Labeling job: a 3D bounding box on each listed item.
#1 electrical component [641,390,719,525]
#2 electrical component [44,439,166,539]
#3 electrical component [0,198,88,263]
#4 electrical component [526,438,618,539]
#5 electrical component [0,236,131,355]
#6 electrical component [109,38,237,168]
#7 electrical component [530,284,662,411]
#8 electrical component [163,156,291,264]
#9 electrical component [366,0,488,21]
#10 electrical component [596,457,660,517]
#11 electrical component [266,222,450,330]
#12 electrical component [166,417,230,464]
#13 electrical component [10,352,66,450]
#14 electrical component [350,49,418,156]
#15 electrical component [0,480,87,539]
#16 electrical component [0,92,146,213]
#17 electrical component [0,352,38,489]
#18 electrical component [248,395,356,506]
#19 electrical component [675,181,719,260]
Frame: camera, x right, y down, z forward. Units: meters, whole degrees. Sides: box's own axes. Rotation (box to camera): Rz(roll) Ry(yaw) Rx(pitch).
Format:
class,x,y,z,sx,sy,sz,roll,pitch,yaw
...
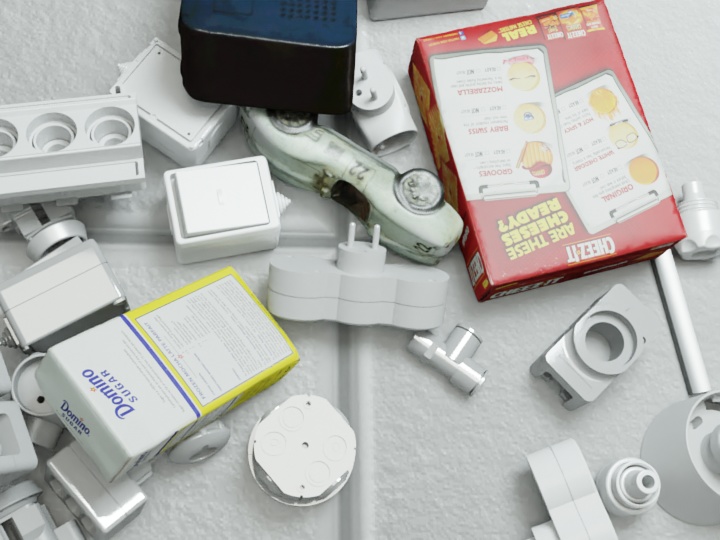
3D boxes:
class,x,y,z,sx,sy,sz,roll,pitch,yaw
electrical component,0.277,0.144,0.835,0.099,0.064,0.099,8,64,-16
electrical component,-0.176,0.145,0.776,0.077,0.047,0.065,-38,81,-29
electrical component,-0.240,-0.035,0.822,0.066,0.048,0.055,-30,72,-14
electrical component,0.151,0.202,0.797,0.074,0.052,0.138,-22,78,3
electrical component,-0.226,0.024,0.797,0.096,0.061,0.061,-28,79,-14
electrical component,-0.152,-0.131,0.852,0.096,0.061,0.061,34,72,3
electrical component,0.185,0.060,0.840,0.089,0.055,0.050,-42,83,-16
electrical component,-0.101,-0.049,0.834,0.096,0.061,0.061,-10,75,-10
electrical component,0.054,-0.278,0.922,0.109,0.056,0.108,-9,75,-9
electrical component,0.205,0.162,0.809,0.043,0.062,0.043,2,73,-7
electrical component,0.000,0.000,0.821,0.138,0.052,0.073,5,106,-6
electrical component,-0.127,0.109,0.795,0.048,0.048,0.062,-22,67,-13
electrical component,-0.227,0.103,0.766,0.043,0.077,0.079,22,76,-1
electrical component,0.011,-0.140,0.865,0.044,0.079,0.077,-25,78,2
electrical component,-0.240,0.185,0.751,0.078,0.058,0.057,-29,82,-14
electrical component,-0.221,-0.083,0.786,0.121,0.063,0.078,-7,61,-9
electrical component,-0.318,0.122,0.723,0.186,0.060,0.105,-27,77,15
electrical component,-0.042,0.132,0.793,0.080,0.051,0.080,2,74,-6
electrical component,0.279,-0.042,0.888,0.043,0.043,0.062,-2,73,-7
